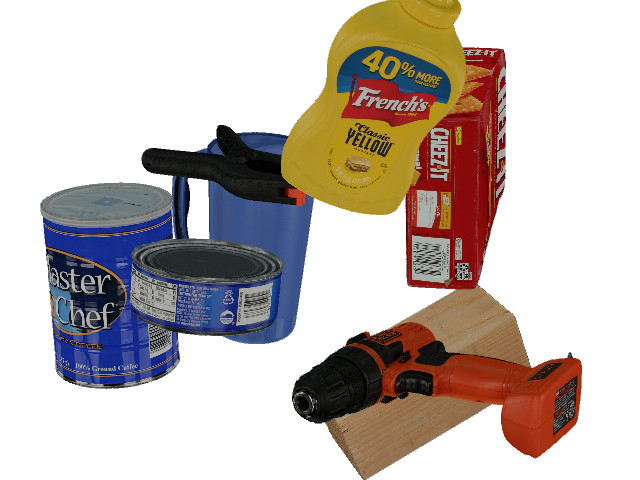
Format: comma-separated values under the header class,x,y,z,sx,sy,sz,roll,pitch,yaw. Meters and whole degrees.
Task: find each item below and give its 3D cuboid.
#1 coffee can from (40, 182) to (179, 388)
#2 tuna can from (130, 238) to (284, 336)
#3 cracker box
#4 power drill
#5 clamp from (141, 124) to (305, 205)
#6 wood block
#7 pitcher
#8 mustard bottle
class,x,y,z,sx,sy,sz,roll,pitch,yaw
coffee can,-0.167,0.034,0.860,0.103,0.140,0.103,0,19,0
tuna can,-0.065,0.025,0.606,0.086,0.034,0.086,5,14,-1
cracker box,0.131,-0.074,1.001,0.072,0.164,0.213,4,27,15
power drill,0.094,0.114,0.827,0.188,0.057,0.184,10,17,32
clamp,-0.090,-0.071,1.050,0.120,0.039,0.172,-25,36,-35
wood block,0.102,0.141,1.094,0.206,0.091,0.090,-28,30,-10
pitcher,-0.086,-0.002,1.289,0.149,0.243,0.144,18,26,28
mustard bottle,0.048,-0.108,0.751,0.096,0.192,0.058,19,37,-11
